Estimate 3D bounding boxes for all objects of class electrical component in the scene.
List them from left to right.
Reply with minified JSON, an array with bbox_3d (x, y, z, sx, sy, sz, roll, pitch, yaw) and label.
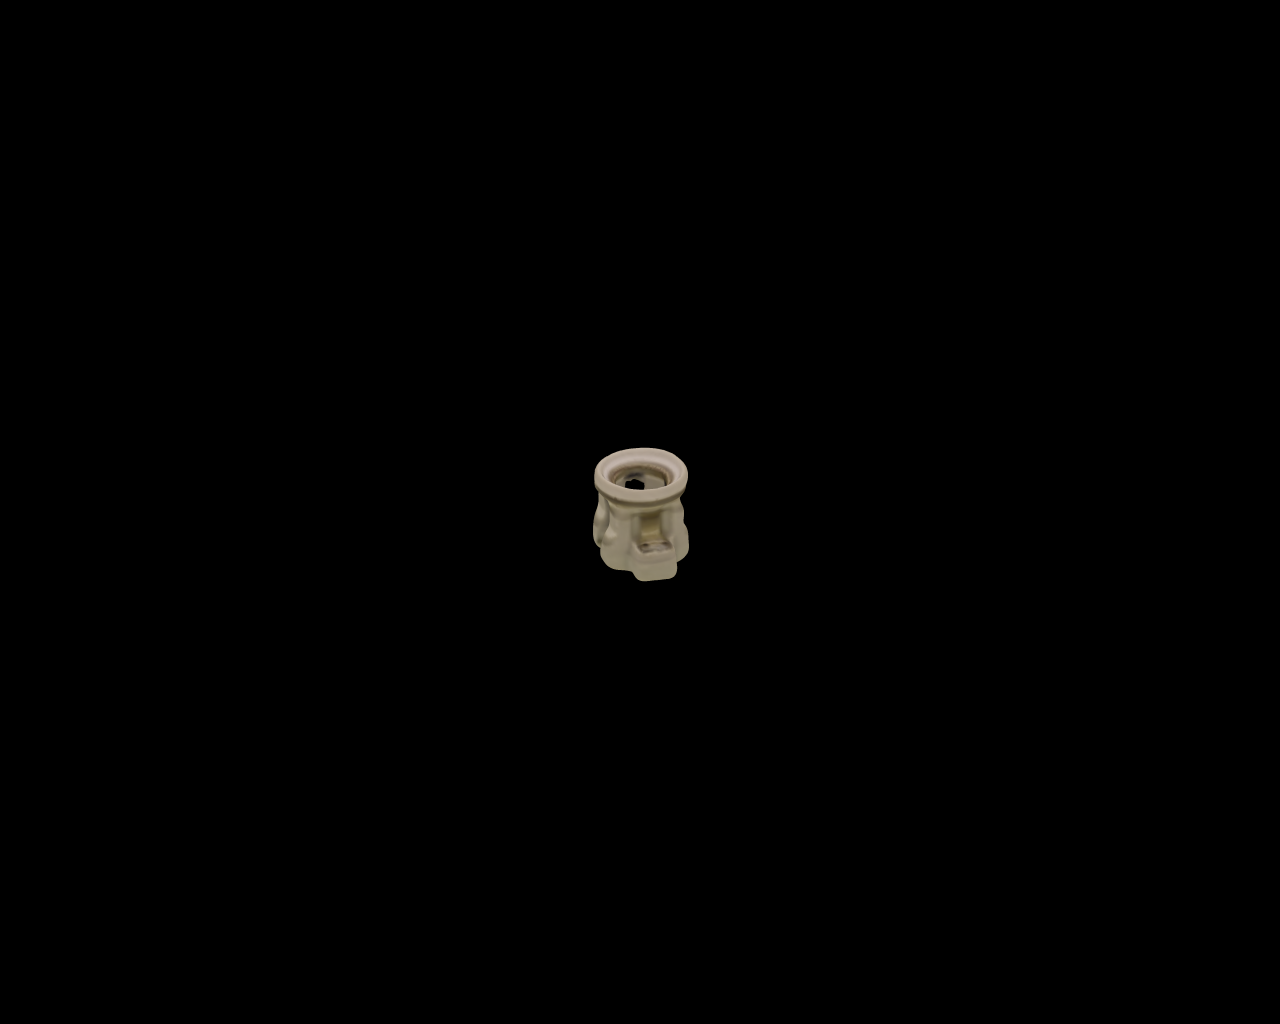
[{"bbox_3d":[0.001,-0.003,0.650,0.058,0.056,0.078,-8,31,-13],"label":"electrical component"}]
